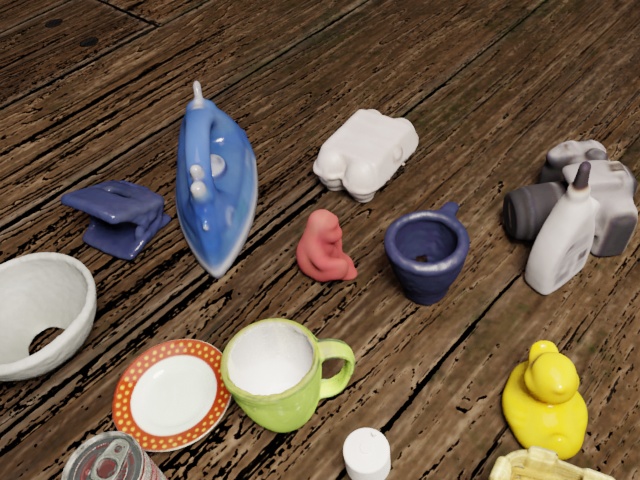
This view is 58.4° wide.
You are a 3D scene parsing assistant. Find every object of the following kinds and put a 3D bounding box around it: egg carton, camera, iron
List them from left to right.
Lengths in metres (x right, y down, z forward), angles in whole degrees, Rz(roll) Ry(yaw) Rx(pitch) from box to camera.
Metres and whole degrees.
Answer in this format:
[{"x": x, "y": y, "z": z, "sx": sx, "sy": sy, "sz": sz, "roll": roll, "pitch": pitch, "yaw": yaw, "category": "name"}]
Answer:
[{"x": -0.149, "y": -0.090, "z": 0.761, "sx": 0.118, "sy": 0.142, "sz": 0.258, "roll": -10, "pitch": 47, "yaw": -1, "category": "iron"}, {"x": 0.067, "y": -0.122, "z": 0.809, "sx": 0.107, "sy": 0.069, "sz": 0.150, "roll": 24, "pitch": 55, "yaw": 26, "category": "egg carton"}, {"x": 0.294, "y": -0.056, "z": 0.696, "sx": 0.136, "sy": 0.101, "sz": 0.143, "roll": -7, "pitch": 47, "yaw": 1, "category": "camera"}]

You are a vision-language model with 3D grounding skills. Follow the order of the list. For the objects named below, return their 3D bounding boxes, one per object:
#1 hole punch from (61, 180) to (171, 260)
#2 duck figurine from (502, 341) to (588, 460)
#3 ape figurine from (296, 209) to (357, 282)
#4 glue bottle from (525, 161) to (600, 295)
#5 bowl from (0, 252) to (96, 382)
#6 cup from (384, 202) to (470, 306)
[{"x": -0.273, "y": -0.044, "z": 0.771, "sx": 0.108, "sy": 0.091, "sz": 0.101, "roll": 18, "pitch": 53, "yaw": 23, "category": "hole punch"}, {"x": 0.214, "y": 0.145, "z": 0.535, "sx": 0.077, "sy": 0.086, "sz": 0.104, "roll": -2, "pitch": 48, "yaw": 7, "category": "duck figurine"}, {"x": 0.006, "y": 0.002, "z": 0.689, "sx": 0.076, "sy": 0.092, "sz": 0.078, "roll": 3, "pitch": 49, "yaw": 11, "category": "ape figurine"}, {"x": 0.267, "y": -0.016, "z": 0.614, "sx": 0.078, "sy": 0.173, "sz": 0.037, "roll": -30, "pitch": 51, "yaw": -18, "category": "glue bottle"}, {"x": -0.331, "y": 0.099, "z": 0.661, "sx": 0.167, "sy": 0.075, "sz": 0.167, "roll": -4, "pitch": 48, "yaw": 5, "category": "bowl"}, {"x": 0.126, "y": 0.019, "z": 0.655, "sx": 0.091, "sy": 0.095, "sz": 0.118, "roll": 22, "pitch": 54, "yaw": 25, "category": "cup"}]
